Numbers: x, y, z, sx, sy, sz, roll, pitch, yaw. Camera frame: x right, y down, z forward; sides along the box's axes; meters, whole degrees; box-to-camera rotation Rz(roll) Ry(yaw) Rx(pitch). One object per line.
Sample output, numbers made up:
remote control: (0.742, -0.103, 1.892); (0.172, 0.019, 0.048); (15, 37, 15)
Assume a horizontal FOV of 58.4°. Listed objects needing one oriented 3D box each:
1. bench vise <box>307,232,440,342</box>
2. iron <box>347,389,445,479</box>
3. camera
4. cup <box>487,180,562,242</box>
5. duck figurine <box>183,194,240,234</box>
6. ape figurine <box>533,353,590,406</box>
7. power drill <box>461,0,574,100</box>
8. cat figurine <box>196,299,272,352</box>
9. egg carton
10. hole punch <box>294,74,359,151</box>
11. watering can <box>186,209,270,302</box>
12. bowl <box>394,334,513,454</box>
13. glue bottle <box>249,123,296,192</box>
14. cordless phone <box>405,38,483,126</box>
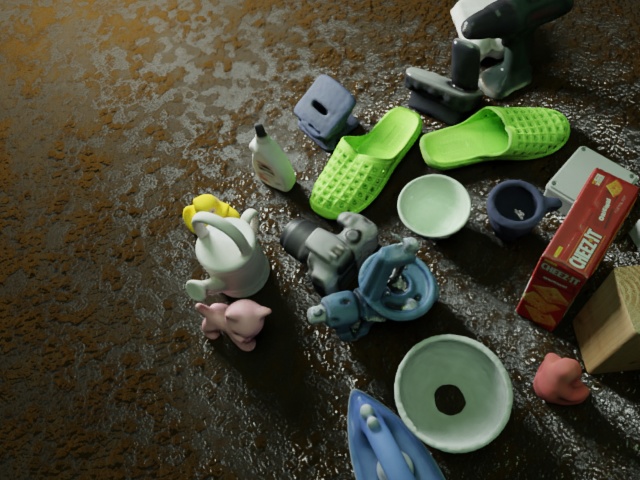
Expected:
bench vise: (0.086, 0.080, 0.849); (0.207, 0.220, 0.121); (-36, 64, -10)
iron: (0.098, 0.305, 0.777); (0.118, 0.141, 0.258); (-27, 63, -6)
camera: (0.009, 0.003, 0.966); (0.136, 0.101, 0.143); (34, 72, 22)
cup: (0.331, -0.040, 0.948); (0.117, 0.095, 0.091); (-5, 63, 5)
duck figurine: (-0.202, -0.051, 1.030); (0.104, 0.086, 0.077); (7, 64, 11)
ape figurine: (0.350, 0.197, 0.826); (0.076, 0.092, 0.077); (-16, 62, 0)
power drill: (0.347, -0.361, 1.045); (0.230, 0.209, 0.075); (-31, 63, -8)
cat figurine: (-0.138, 0.126, 0.914); (0.127, 0.118, 0.067); (14, 66, 14)
egg carton: (0.330, -0.431, 1.161); (0.107, 0.069, 0.150); (-12, 62, 2)
hole punch: (0.011, -0.244, 1.097); (0.101, 0.091, 0.108); (-40, 65, -13)
watering can: (-0.150, 0.021, 0.925); (0.100, 0.194, 0.173); (2, 63, 9)
bowl: (0.192, 0.229, 0.841); (0.167, 0.075, 0.167); (-3, 63, 6)
glue bottle: (-0.092, -0.152, 1.018); (0.078, 0.173, 0.037); (23, 69, 18)
cordless phone: (0.229, -0.312, 1.049); (0.147, 0.185, 0.094); (25, 69, 19)
